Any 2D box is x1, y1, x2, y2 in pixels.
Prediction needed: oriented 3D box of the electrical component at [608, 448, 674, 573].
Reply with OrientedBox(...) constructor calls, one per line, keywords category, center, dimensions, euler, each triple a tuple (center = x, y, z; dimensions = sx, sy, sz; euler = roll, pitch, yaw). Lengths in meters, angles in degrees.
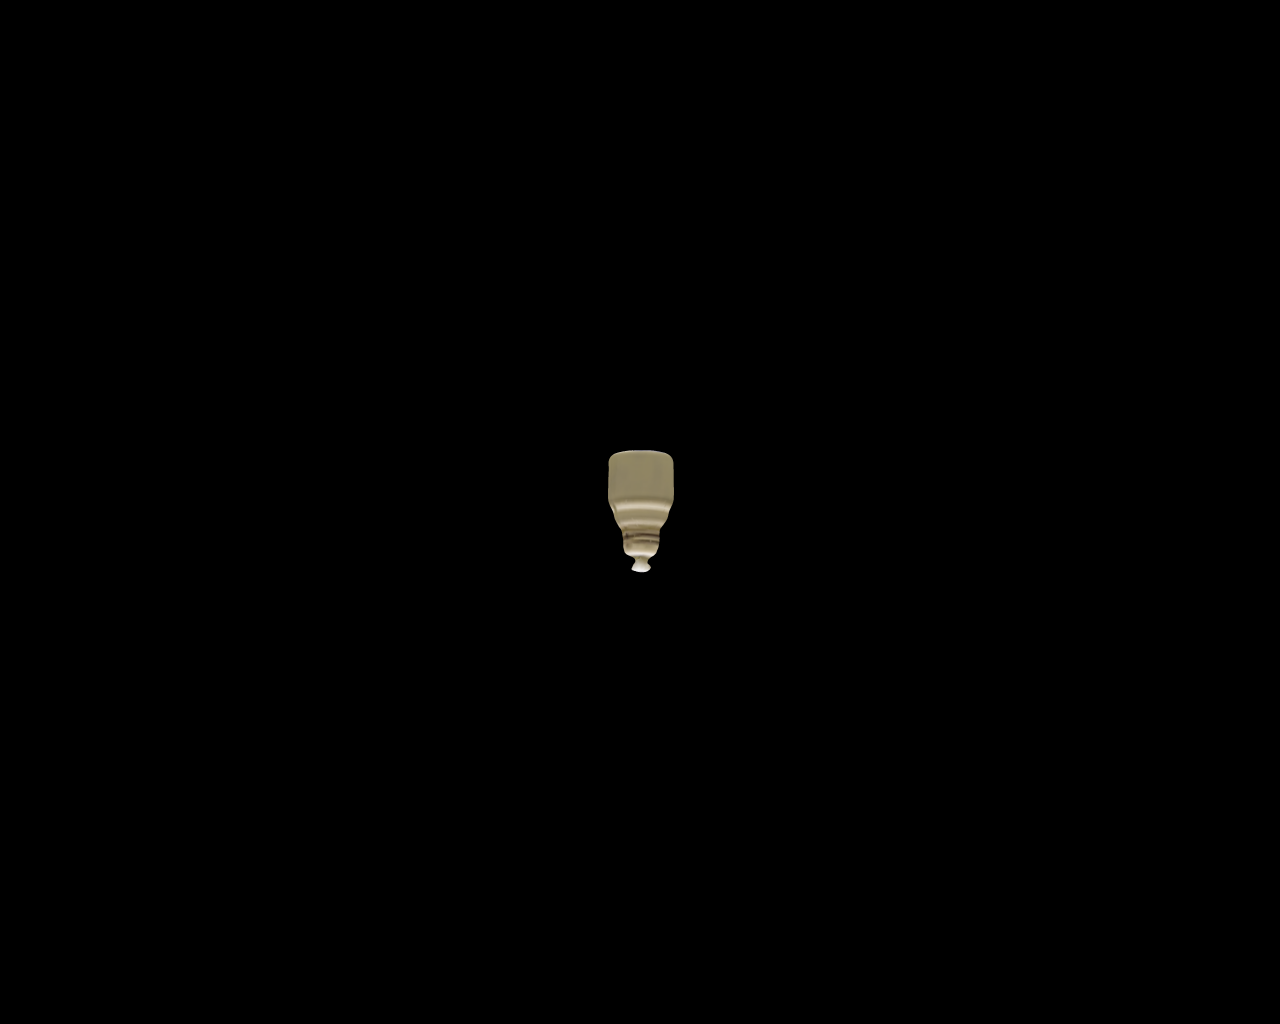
OrientedBox(category="electrical component", center=(0.001, -0.003, 0.650), dimensions=(0.040, 0.078, 0.040), euler=(0, -9, 0))
